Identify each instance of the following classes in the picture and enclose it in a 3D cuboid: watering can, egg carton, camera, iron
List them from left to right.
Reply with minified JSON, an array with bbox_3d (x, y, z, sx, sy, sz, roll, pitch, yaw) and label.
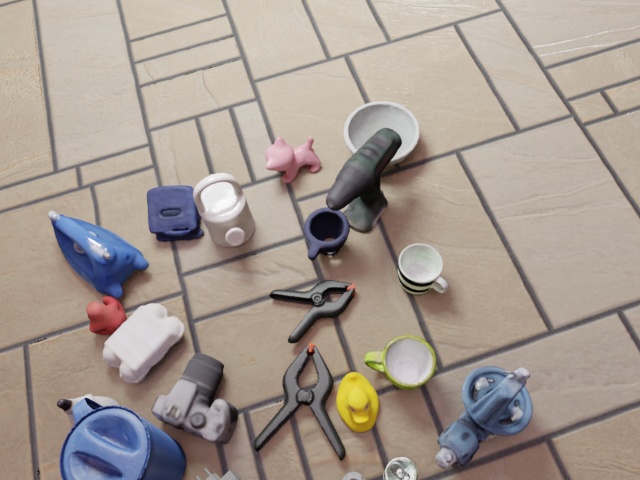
[{"bbox_3d":[-0.482,0.003,1.170,0.257,0.141,0.119,32,70,18],"label":"iron"},{"bbox_3d":[-0.340,0.197,1.105,0.107,0.069,0.150,34,71,19],"label":"egg carton"},{"bbox_3d":[-0.215,0.281,1.037,0.143,0.101,0.137,17,66,12],"label":"camera"},{"bbox_3d":[-0.191,-0.065,1.155,0.101,0.194,0.172,-43,68,-16],"label":"watering can"}]

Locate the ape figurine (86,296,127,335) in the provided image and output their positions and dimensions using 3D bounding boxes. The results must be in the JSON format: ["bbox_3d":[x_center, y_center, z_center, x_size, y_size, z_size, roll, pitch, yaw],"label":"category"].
[{"bbox_3d":[-0.425,0.146,1.123,0.076,0.092,0.078,33,70,18],"label":"ape figurine"}]

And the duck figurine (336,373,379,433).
[{"bbox_3d":[0.067,0.285,1.024,0.077,0.086,0.104,-10,63,-1],"label":"duck figurine"}]

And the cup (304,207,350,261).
[{"bbox_3d":[0.011,0.004,1.162,0.091,0.095,0.118,23,67,14],"label":"cup"}]

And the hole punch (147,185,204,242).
[{"bbox_3d":[-0.308,-0.056,1.216,0.108,0.091,0.101,-5,63,2],"label":"hole punch"}]

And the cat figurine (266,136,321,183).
[{"bbox_3d":[-0.065,-0.185,1.248,0.128,0.118,0.067,-27,65,-9],"label":"cat figurine"}]

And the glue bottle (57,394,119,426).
[{"bbox_3d":[-0.412,0.300,1.001,0.078,0.173,0.037,-36,66,-13],"label":"glue bottle"}]

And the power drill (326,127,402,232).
[{"bbox_3d":[0.087,-0.106,1.148,0.075,0.208,0.230,27,69,17],"label":"power drill"}]

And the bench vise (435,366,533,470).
[{"bbox_3d":[0.279,0.291,0.932,0.121,0.220,0.207,24,68,15],"label":"bench vise"}]

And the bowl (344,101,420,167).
[{"bbox_3d":[0.136,-0.224,1.278,0.167,0.075,0.167,-1,64,3],"label":"bowl"}]
